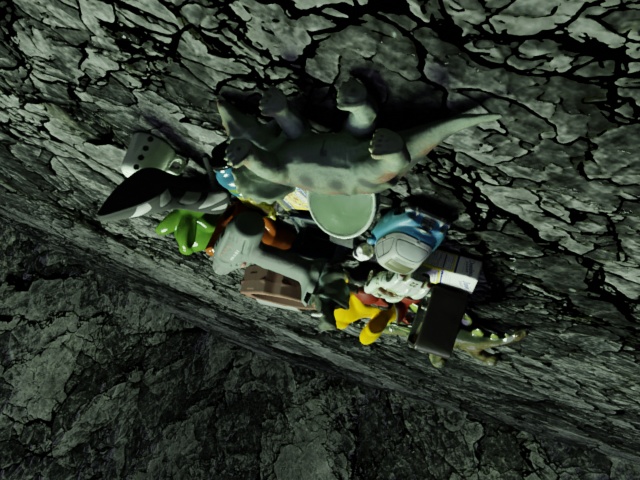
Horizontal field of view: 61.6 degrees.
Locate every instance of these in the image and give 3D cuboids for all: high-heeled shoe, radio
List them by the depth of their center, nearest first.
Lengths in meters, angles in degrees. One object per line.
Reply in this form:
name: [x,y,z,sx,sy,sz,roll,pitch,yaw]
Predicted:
high-heeled shoe: [-0.276,-0.064,0.990,0.086,0.249,0.145,43,152,33]
radio: [0.238,0.167,1.113,0.073,0.131,0.229,18,175,6]

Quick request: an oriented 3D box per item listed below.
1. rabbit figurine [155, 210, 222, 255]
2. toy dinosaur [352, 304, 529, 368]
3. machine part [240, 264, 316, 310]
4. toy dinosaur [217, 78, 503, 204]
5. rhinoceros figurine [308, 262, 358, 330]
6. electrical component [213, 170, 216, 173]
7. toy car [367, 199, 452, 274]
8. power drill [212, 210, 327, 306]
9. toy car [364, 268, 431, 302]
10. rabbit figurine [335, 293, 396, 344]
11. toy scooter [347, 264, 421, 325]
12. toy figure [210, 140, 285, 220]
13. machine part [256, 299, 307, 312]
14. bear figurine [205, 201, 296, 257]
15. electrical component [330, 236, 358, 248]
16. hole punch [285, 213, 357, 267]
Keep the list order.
rabbit figurine: [-0.272,-0.057,1.124,0.121,0.159,0.170,28,146,11]
toy dinosaur: [0.283,0.228,1.344,0.472,0.105,0.198,-12,135,43]
machine part: [-0.090,0.121,1.411,0.201,0.087,0.201,21,164,-30]
toy dinosaur: [0.023,-0.111,0.705,0.405,0.131,0.192,9,170,20]
rhinoceros figurine: [0.018,0.096,1.143,0.112,0.190,0.073,-14,148,14]
electrical component: [-0.163,-0.126,0.979,0.063,0.021,0.094,2,153,44]
toy car: [0.144,0.005,0.890,0.109,0.103,0.161,24,162,-10]
power drill: [-0.098,0.042,1.000,0.207,0.086,0.232,30,148,2]
toy car: [0.144,0.085,1.026,0.073,0.056,0.202,22,167,-10]
rabbit figurine: [0.120,0.160,1.291,0.173,0.162,0.121,5,149,-6]
toy scooter: [0.149,0.127,1.192,0.184,0.075,0.135,11,137,36]
toy figure: [-0.120,-0.102,0.915,0.089,0.082,0.180,20,168,38]
machine part: [-0.111,0.166,1.611,0.243,0.079,0.079,6,155,40]
bear figurine: [-0.125,0.009,1.141,0.120,0.132,0.195,-26,127,35]
electrical component: [0.048,-0.026,0.946,0.048,0.075,0.119,17,156,13]
hole punch: [-0.002,-0.003,1.071,0.142,0.092,0.115,10,-175,22]
